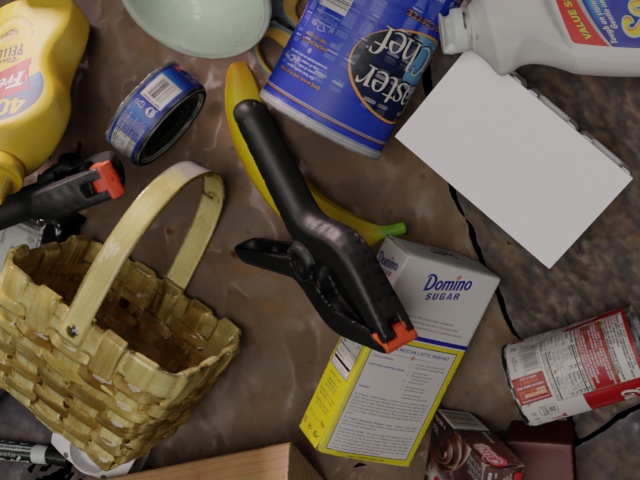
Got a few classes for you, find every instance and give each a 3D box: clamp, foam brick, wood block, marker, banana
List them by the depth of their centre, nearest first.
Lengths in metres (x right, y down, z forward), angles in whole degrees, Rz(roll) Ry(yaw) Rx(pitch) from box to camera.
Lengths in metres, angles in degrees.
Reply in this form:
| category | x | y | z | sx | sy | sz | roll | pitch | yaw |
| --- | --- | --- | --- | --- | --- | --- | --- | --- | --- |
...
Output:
| category | x | y | z | sx | sy | sz | roll | pitch | yaw |
| --- | --- | --- | --- | --- | --- | --- | --- | --- | --- |
| clamp | -0.005 | 0.001 | 0.784 | 0.210 | 0.036 | 0.164 | 41 | 147 | 38 |
| foam brick | 0.175 | 0.185 | 0.837 | 0.051 | 0.053 | 0.078 | -3 | 100 | 16 |
| clamp | -0.213 | -0.036 | 0.839 | 0.172 | 0.120 | 0.039 | 1 | 127 | 59 |
| banana | -0.020 | -0.054 | 0.863 | 0.069 | 0.037 | 0.198 | -45 | 86 | 3 |
| wood block | -0.102 | 0.245 | 0.891 | 0.206 | 0.090 | 0.090 | -15 | 137 | 18 |
| marker | -0.280 | 0.196 | 0.988 | 0.121 | 0.020 | 0.020 | 3 | 100 | 16 |

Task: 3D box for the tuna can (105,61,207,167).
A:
| category | x | y | z | sx | sy | sz | roll | pitch | yaw |
| --- | --- | --- | --- | --- | --- | --- | --- | --- | --- |
| tuna can | -0.131 | -0.100 | 0.859 | 0.034 | 0.086 | 0.086 | 41 | 108 | 4 |

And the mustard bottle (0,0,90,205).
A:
| category | x | y | z | sx | sy | sz | roll | pitch | yaw |
| --- | --- | --- | --- | --- | --- | --- | --- | --- | --- |
| mustard bottle | -0.242 | -0.107 | 0.847 | 0.096 | 0.058 | 0.191 | -11 | 53 | 17 |

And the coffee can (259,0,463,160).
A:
| category | x | y | z | sx | sy | sz | roll | pitch | yaw |
| --- | --- | --- | --- | --- | --- | --- | --- | --- | --- |
| coffee can | 0.032 | -0.145 | 0.788 | 0.103 | 0.102 | 0.140 | 30 | 100 | 9 |

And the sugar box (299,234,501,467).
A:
| category | x | y | z | sx | sy | sz | roll | pitch | yaw |
| --- | --- | --- | --- | --- | --- | --- | --- | --- | --- |
| sugar box | 0.061 | 0.089 | 0.835 | 0.093 | 0.048 | 0.176 | 15 | 105 | -30 |

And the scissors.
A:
| category | x | y | z | sx | sy | sz | roll | pitch | yaw |
| --- | --- | --- | --- | --- | --- | --- | --- | --- | --- |
| scissors | -0.058 | -0.203 | 0.857 | 0.202 | 0.016 | 0.096 | 46 | 107 | 4 |

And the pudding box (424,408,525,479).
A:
| category | x | y | z | sx | sy | sz | roll | pitch | yaw |
| --- | --- | --- | --- | --- | --- | --- | --- | --- | --- |
| pudding box | 0.115 | 0.192 | 0.823 | 0.039 | 0.113 | 0.090 | 5 | 101 | -12 |

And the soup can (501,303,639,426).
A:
| category | x | y | z | sx | sy | sz | roll | pitch | yaw |
| --- | --- | --- | --- | --- | --- | --- | --- | --- | --- |
| soup can | 0.196 | 0.096 | 0.807 | 0.102 | 0.068 | 0.068 | -21 | 93 | 19 |

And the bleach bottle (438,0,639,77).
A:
| category | x | y | z | sx | sy | sz | roll | pitch | yaw |
| --- | --- | --- | --- | --- | --- | --- | --- | --- | --- |
| bleach bottle | 0.209 | -0.151 | 0.732 | 0.251 | 0.068 | 0.102 | -7 | 94 | 3 |

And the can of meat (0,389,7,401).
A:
| category | x | y | z | sx | sy | sz | roll | pitch | yaw |
| --- | --- | --- | --- | --- | --- | --- | --- | --- | --- |
| can of meat | -0.320 | 0.106 | 0.965 | 0.102 | 0.057 | 0.084 | 42 | 106 | 5 |
